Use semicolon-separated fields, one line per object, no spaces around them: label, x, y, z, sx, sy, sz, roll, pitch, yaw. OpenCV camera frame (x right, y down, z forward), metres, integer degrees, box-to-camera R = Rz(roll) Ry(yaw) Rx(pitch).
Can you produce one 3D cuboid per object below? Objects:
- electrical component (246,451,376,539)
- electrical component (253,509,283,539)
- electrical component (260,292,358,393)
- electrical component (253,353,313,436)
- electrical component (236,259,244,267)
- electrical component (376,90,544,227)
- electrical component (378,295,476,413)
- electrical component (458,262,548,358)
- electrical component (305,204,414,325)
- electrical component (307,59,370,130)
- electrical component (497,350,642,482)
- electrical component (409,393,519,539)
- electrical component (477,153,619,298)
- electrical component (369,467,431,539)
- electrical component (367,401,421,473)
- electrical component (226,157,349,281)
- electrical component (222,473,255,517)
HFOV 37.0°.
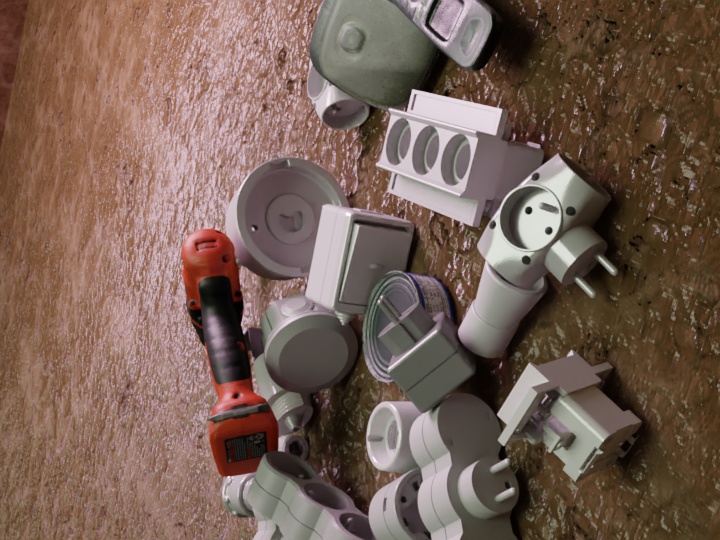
electrical component;-0.041;0.212;0.863;0.138;0.052;0.073;33;106;38
electrical component;-0.056;0.241;0.921;0.074;0.052;0.138;-25;61;57
electrical component;-0.046;0.061;0.924;0.080;0.080;0.051;-68;26;23
electrical component;-0.068;0.115;0.987;0.043;0.043;0.081;-61;35;33
electrical component;-0.128;-0.022;1.113;0.035;0.061;0.035;-26;60;57
electrical component;0.070;-0.080;0.764;0.121;0.063;0.078;30;109;60
electrical component;0.039;0.048;0.742;0.047;0.076;0.065;-40;2;11
electrical component;0.093;0.026;0.720;0.065;0.044;0.044;-67;31;34
electrical component;0.000;0.000;0.873;0.061;0.062;0.096;21;101;61
electrical component;-0.010;-0.179;0.958;0.079;0.044;0.077;-47;44;46
electrical component;0.123;0.085;0.620;0.064;0.081;0.042;45;125;29
electrical component;0.078;0.145;0.701;0.074;0.052;0.138;-43;46;49
electrical component;0.125;-0.018;0.661;0.077;0.044;0.079;-50;63;18
electrical component;0.038;0.173;0.766;0.047;0.055;0.055;140;131;-56
electrical component;0.037;0.123;0.788;0.055;0.047;0.055;-24;62;57
electrical component;-0.069;-0.042;0.968;0.060;0.108;0.108;156;118;-64
electrical component;-0.097;0.211;1.015;0.062;0.048;0.048;-9;74;53
